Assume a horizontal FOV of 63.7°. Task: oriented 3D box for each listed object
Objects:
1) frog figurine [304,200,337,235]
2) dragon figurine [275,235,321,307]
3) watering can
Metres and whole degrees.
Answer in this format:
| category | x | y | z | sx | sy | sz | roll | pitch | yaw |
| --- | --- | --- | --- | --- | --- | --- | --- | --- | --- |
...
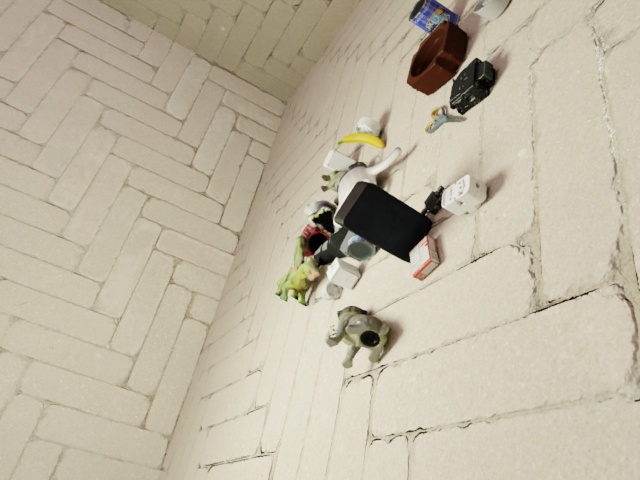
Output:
| category | x | y | z | sx | sy | sz | roll | pitch | yaw |
| --- | --- | --- | --- | --- | --- | --- | --- | --- | --- |
| frog figurine | 0.006 | -0.098 | 1.948 | 0.137 | 0.121 | 0.161 | 11 | 13 | -13 |
| dragon figurine | -0.085 | 0.102 | 1.892 | 0.122 | 0.242 | 0.412 | 15 | 3 | -20 |
| watering can | 0.151 | -0.193 | 1.736 | 0.103 | 0.343 | 0.229 | 31 | 20 | -18 |
